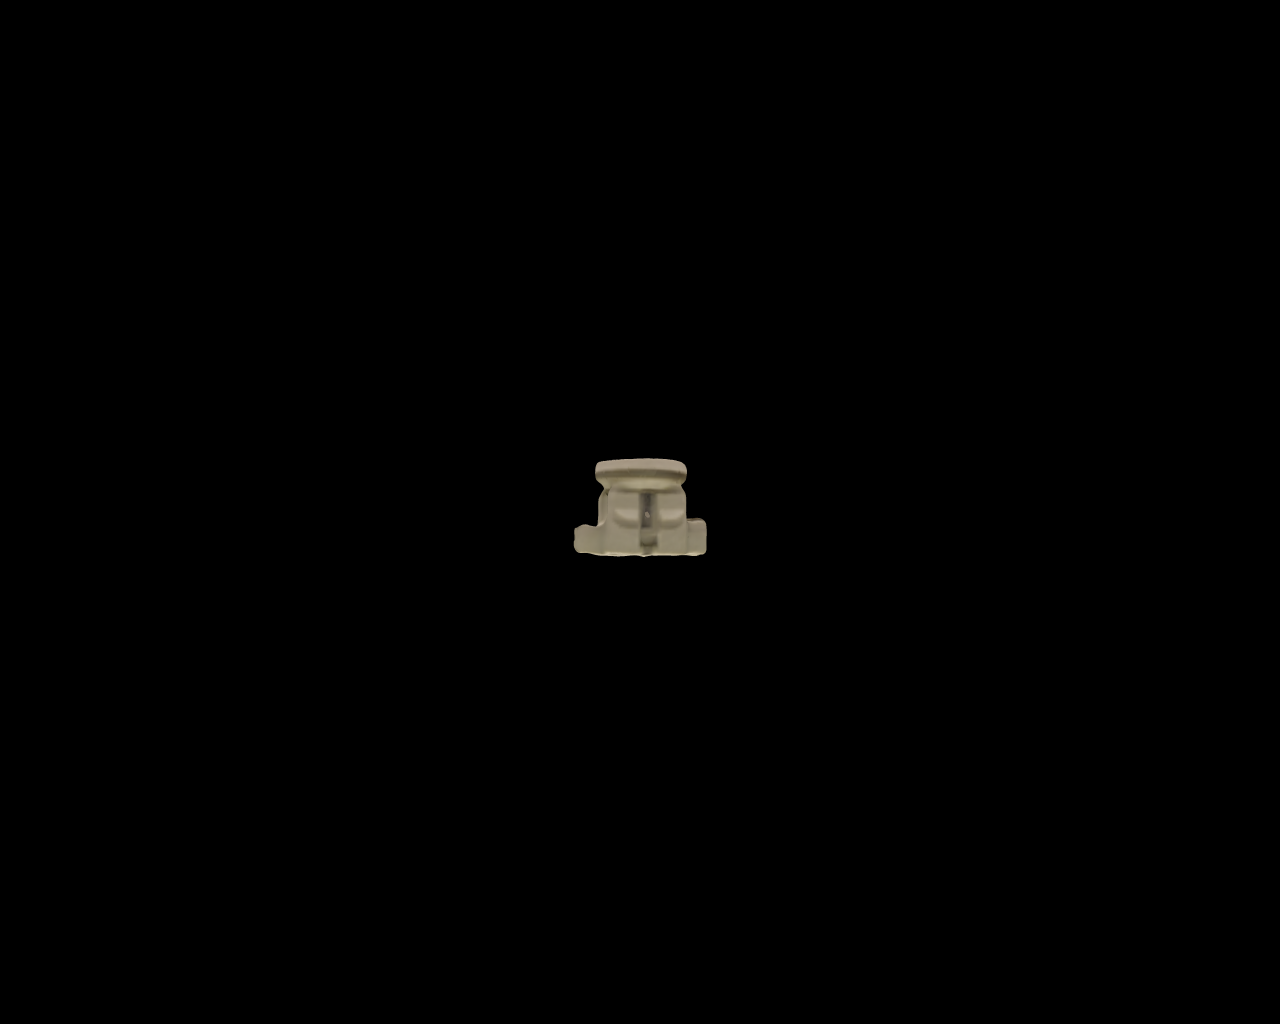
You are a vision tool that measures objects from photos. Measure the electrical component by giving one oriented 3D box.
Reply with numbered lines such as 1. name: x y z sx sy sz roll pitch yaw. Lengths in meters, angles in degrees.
1. electrical component: 0.001 -0.003 0.650 0.078 0.057 0.058 1 -4 -11
